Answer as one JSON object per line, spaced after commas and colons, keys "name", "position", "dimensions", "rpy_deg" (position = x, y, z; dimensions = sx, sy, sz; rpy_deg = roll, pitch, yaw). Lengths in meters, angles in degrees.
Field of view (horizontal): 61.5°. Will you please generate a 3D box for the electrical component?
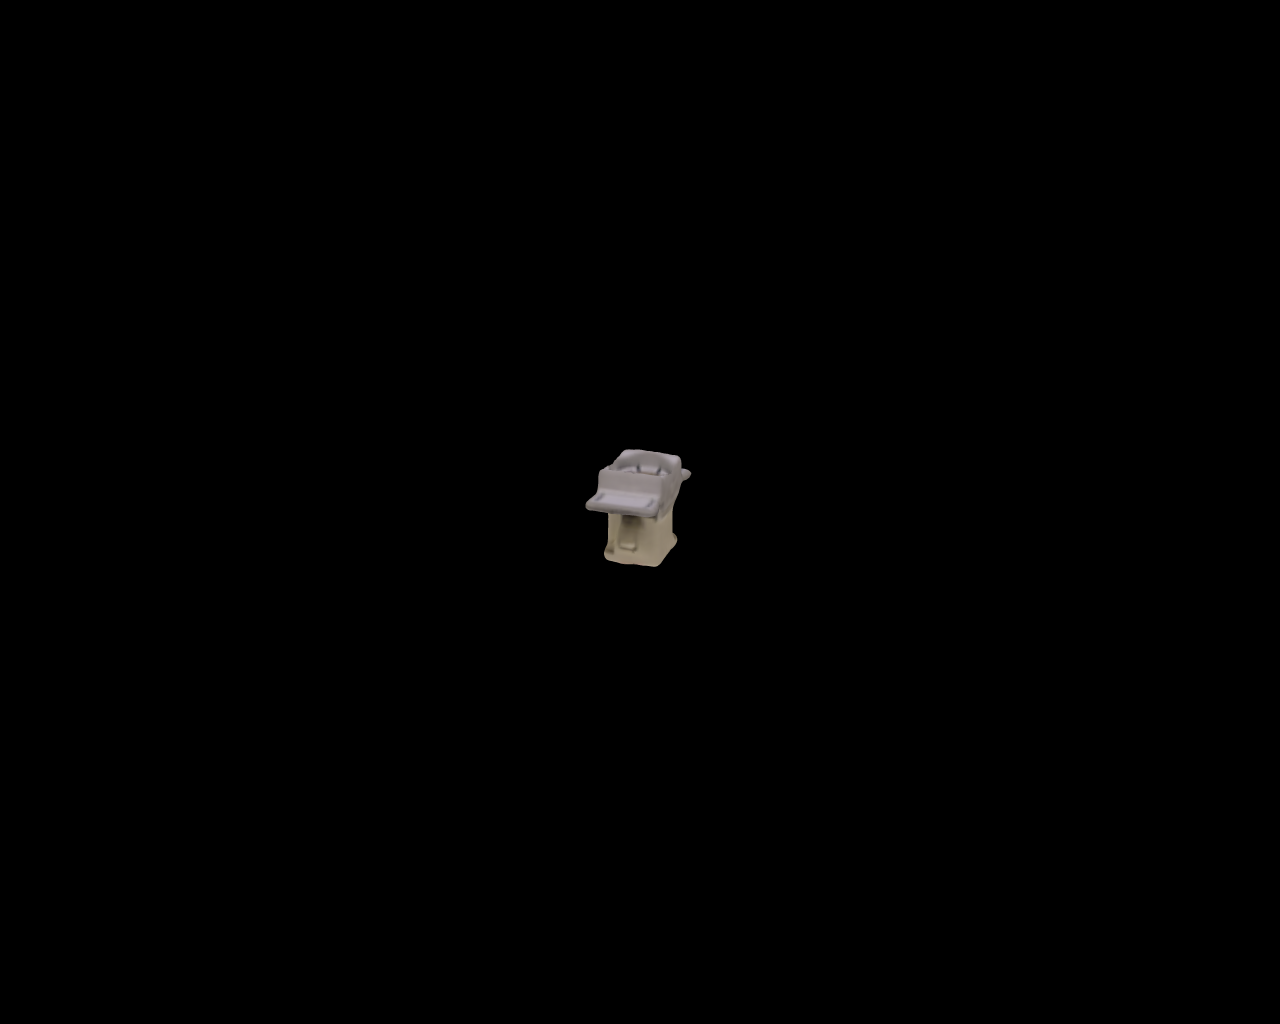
{"name": "electrical component", "position": [0.001, -0.003, 0.650], "dimensions": [0.042, 0.063, 0.081], "rpy_deg": [7, 22, 18]}
